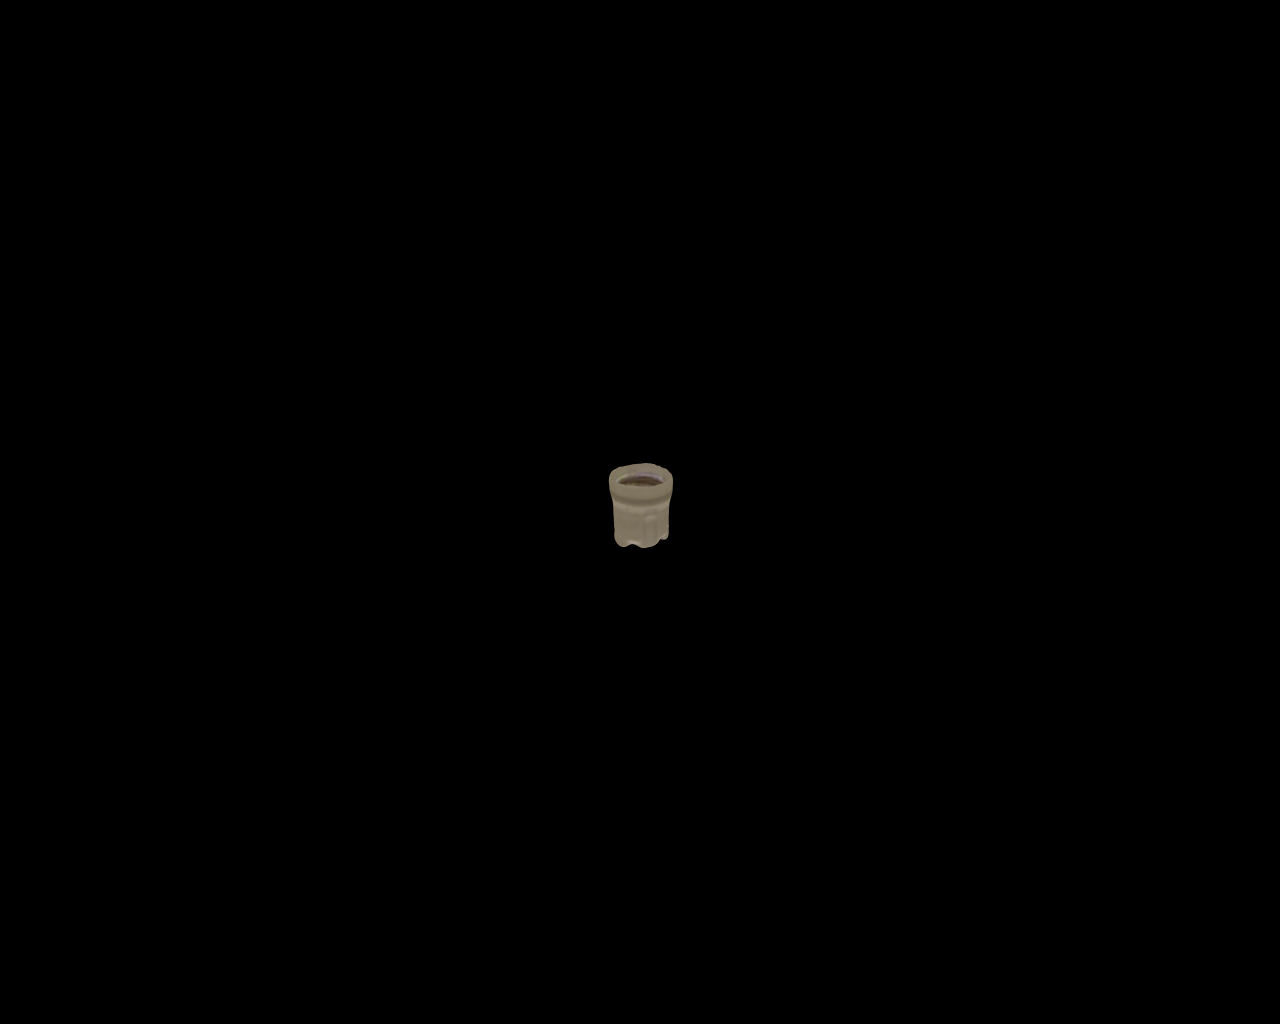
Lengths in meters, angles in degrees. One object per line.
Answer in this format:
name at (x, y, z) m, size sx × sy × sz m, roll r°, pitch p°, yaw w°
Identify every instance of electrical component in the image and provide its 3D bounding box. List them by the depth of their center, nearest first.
electrical component at (0.001, -0.003, 0.650) m, size 0.040 × 0.046 × 0.040 m, roll 0°, pitch 26°, yaw 0°
